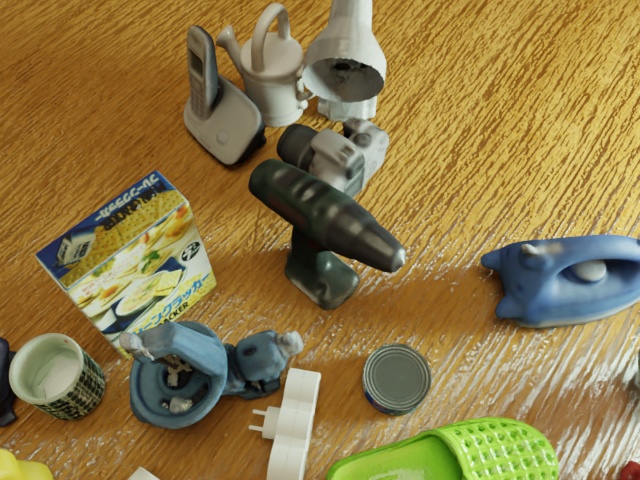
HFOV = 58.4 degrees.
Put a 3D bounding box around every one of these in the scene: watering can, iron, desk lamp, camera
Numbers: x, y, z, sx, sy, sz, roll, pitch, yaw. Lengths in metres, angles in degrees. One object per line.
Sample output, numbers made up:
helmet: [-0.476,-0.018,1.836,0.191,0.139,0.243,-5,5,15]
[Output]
watering can: [-0.082,-0.279,0.895,0.172,0.194,0.101,7,60,3]
iron: [0.355,0.032,0.750,0.258,0.141,0.118,-6,60,-4]
desk lamp: [0.041,-0.279,0.885,0.118,0.213,0.203,5,60,3]
camera: [0.013,-0.136,0.867,0.136,0.101,0.143,34,65,18]

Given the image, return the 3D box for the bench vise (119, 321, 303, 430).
bench vise: [-0.130,0.124,0.644,0.208,0.220,0.121,-31,64,-17]

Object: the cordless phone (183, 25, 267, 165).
cordless phone: [-0.151,-0.216,0.862,0.094,0.185,0.147,-40,68,-21]

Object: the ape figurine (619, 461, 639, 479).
ape figurine: [0.368,0.279,0.635,0.078,0.092,0.076,-7,60,-5]

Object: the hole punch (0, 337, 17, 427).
hole punch: [-0.422,0.167,0.690,0.108,0.091,0.101,8,60,4]

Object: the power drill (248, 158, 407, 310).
power drill: [0.007,0.003,0.723,0.229,0.208,0.076,38,66,20]

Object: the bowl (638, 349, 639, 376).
bowl: [0.467,0.173,0.708,0.167,0.075,0.167,0,60,0]
